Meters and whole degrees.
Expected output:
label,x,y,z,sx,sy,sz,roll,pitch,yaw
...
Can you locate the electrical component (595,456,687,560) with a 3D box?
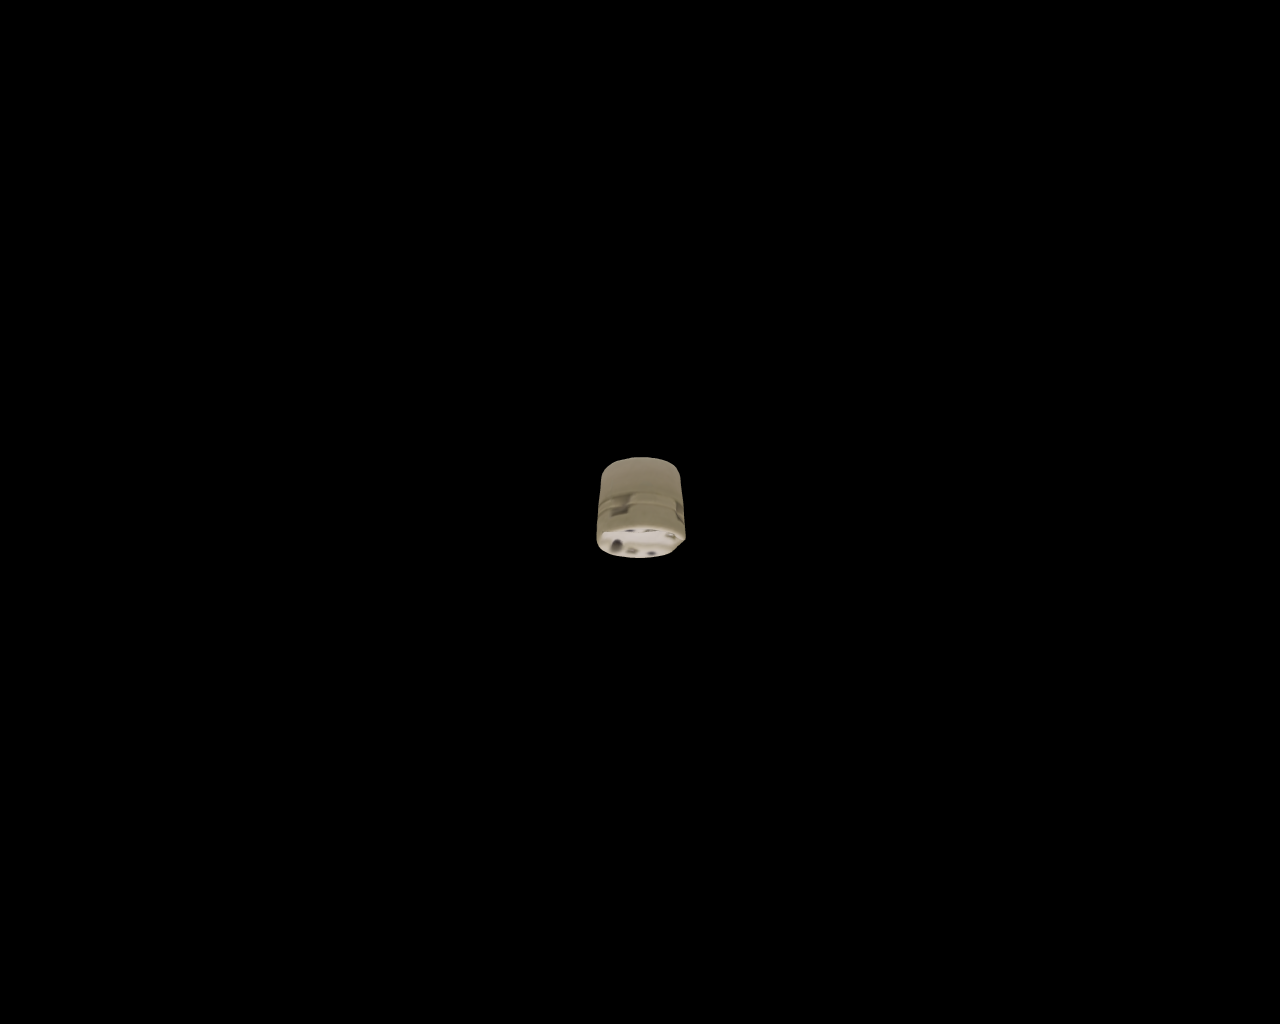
label,x,y,z,sx,sy,sz,roll,pitch,yaw
electrical component,0.001,-0.003,0.650,0.055,0.047,0.055,0,-23,0
